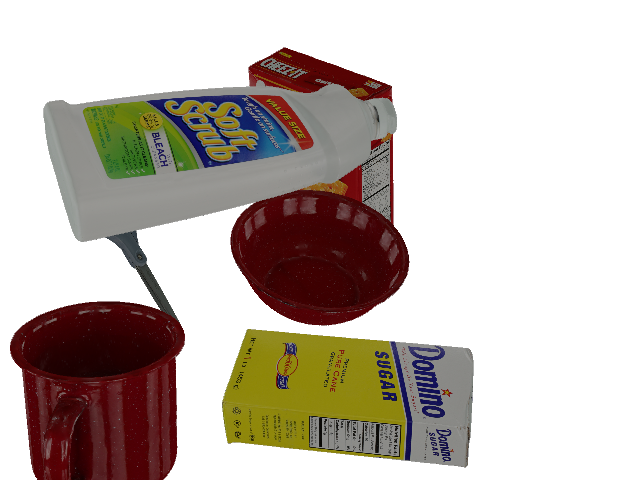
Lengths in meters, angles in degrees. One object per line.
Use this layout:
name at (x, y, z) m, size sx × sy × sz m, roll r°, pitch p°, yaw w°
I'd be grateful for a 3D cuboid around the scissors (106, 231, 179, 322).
scissors at (-0.200, 0.003, 1.183) m, size 0.016 × 0.201 × 0.096 m, roll -27°, pitch 21°, yaw 35°

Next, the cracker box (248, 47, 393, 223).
cracker box at (0.001, -0.095, 1.232) m, size 0.164 × 0.214 × 0.072 m, roll 26°, pitch 45°, yaw 34°

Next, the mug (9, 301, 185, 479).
mug at (-0.122, 0.094, 0.580) m, size 0.093 × 0.081 × 0.117 m, roll 4°, pitch 22°, yaw 4°

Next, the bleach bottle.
bleach bottle at (-0.066, -0.074, 0.782) m, size 0.250 × 0.102 × 0.068 m, roll -14°, pitch -28°, yaw -17°

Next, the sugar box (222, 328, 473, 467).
sugar box at (0.023, 0.113, 0.787) m, size 0.176 × 0.048 × 0.093 m, roll 2°, pitch 32°, yaw 8°

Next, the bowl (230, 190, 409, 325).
bowl at (-0.004, 0.025, 0.967) m, size 0.162 × 0.055 × 0.162 m, roll 6°, pitch 41°, yaw -6°
